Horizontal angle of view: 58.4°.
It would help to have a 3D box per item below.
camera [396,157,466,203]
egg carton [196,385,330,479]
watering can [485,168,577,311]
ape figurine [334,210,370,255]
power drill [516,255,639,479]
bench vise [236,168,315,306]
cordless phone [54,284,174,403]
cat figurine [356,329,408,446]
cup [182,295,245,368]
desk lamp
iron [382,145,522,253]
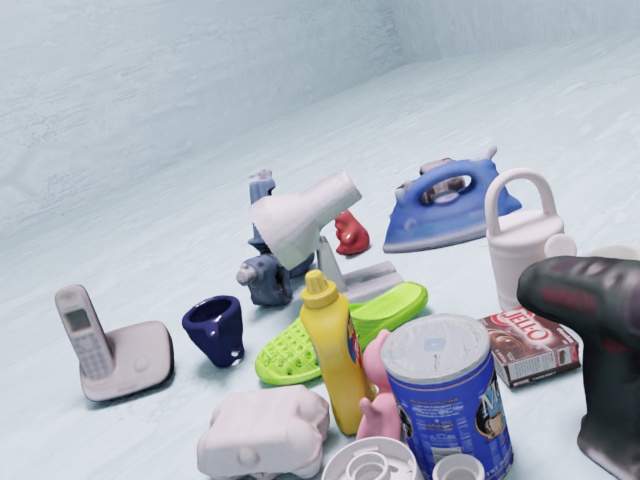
[{"bbox_3d":[0.227,-0.114,1.202,0.136,0.101,0.143,-17,21,3],"label":"camera"},{"bbox_3d":[-0.063,0.222,0.648,0.150,0.069,0.107,-11,22,16],"label":"egg carton"},{"bbox_3d":[0.277,-0.001,0.756,0.101,0.194,0.172,-28,23,-23],"label":"watering can"},{"bbox_3d":[0.053,-0.018,1.114,0.076,0.092,0.078,-12,22,15],"label":"ape figurine"},{"bbox_3d":[0.266,0.106,0.483,0.076,0.209,0.229,-24,22,-16],"label":"power drill"},{"bbox_3d":[-0.082,-0.007,1.014,0.121,0.220,0.207,-13,22,12],"label":"bench vise"},{"bbox_3d":[-0.313,0.144,0.872,0.147,0.185,0.094,-18,21,1],"label":"cordless phone"},{"bbox_3d":[0.073,0.158,0.630,0.067,0.118,0.128,-4,25,31],"label":"cat figurine"},{"bbox_3d":[-0.149,0.148,0.860,0.092,0.095,0.117,-20,21,-6],"label":"cup"},{"bbox_3d":[0.009,0.003,0.928,0.203,0.214,0.117,-19,21,-3],"label":"desk lamp"},{"bbox_3d":[0.224,-0.074,1.048,0.258,0.142,0.118,-17,21,2],"label":"iron"}]
